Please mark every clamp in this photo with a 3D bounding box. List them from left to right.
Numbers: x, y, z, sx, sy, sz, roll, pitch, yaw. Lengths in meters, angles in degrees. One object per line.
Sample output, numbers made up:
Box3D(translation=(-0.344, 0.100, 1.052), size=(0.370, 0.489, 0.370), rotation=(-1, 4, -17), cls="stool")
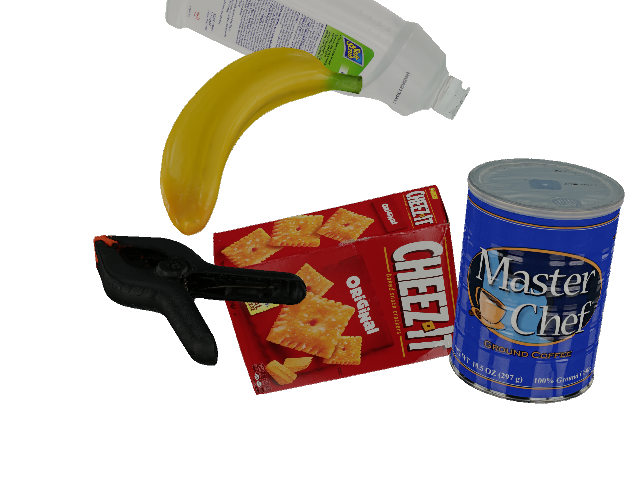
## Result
Box3D(translation=(-0.098, 0.032, 0.813), size=(0.172, 0.039, 0.120), rotation=(29, 32, 34), cls="clamp")

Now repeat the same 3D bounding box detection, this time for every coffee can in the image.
Box3D(translation=(0.146, 0.025, 0.735), size=(0.103, 0.140, 0.103), rotation=(2, 22, -1), cls="coffee can")

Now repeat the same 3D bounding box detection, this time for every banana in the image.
Box3D(translation=(-0.047, -0.073, 0.643), size=(0.070, 0.037, 0.197), rotation=(23, 44, 21), cls="banana")

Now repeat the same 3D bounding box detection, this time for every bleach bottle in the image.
Box3D(translation=(0.001, -0.164, 0.860), size=(0.251, 0.068, 0.103), rotation=(29, -34, 4), cls="bleach bottle")

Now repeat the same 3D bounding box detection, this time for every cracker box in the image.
Box3D(translation=(0.021, 0.052, 1.006), size=(0.213, 0.164, 0.072), rotation=(-12, 38, 2), cls="cracker box")
